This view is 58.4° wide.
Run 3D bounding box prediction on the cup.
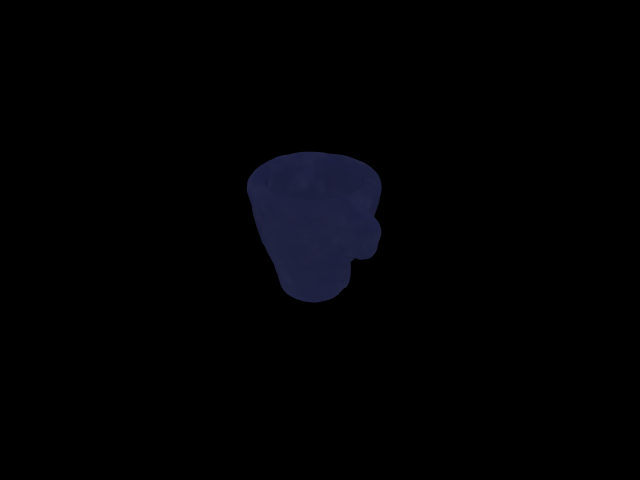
[{"bbox_3d":[0.004,0.001,0.400,0.092,0.095,0.117,-18,35,-26],"label":"cup"}]
